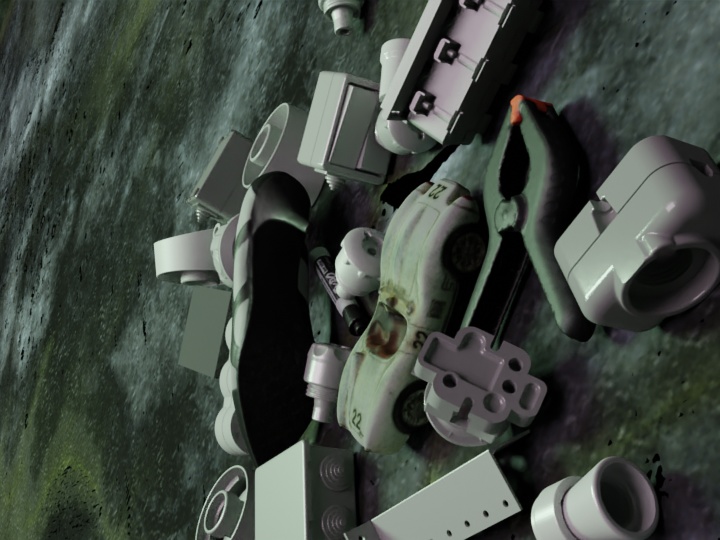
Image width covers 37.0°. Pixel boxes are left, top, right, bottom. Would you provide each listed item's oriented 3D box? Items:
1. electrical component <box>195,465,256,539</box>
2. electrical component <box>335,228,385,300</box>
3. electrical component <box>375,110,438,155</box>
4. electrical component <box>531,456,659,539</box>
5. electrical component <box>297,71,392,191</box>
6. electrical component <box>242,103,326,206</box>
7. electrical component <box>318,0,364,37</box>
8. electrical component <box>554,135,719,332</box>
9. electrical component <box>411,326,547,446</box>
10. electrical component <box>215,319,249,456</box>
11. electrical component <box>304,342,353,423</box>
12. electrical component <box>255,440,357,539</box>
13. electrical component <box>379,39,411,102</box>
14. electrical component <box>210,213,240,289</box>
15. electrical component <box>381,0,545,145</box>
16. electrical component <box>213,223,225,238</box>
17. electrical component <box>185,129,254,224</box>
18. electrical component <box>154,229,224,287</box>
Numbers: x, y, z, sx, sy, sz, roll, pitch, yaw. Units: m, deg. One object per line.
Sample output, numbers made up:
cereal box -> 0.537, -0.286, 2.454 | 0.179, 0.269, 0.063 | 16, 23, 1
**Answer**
electrical component -> -0.102, 0.227, 0.959 | 0.099, 0.064, 0.099 | -45, 30, 35
electrical component -> 0.000, 0.000, 0.859 | 0.062, 0.048, 0.048 | 123, 147, -46
electrical component -> 0.032, -0.111, 0.844 | 0.062, 0.048, 0.048 | 166, 113, -65
electrical component -> 0.124, 0.129, 0.574 | 0.055, 0.045, 0.045 | -42, 44, 48
electrical component -> -0.007, -0.112, 0.897 | 0.061, 0.062, 0.096 | 25, 101, 61
electrical component -> -0.069, -0.108, 1.035 | 0.099, 0.064, 0.099 | -49, 26, 34
electrical component -> -0.017, -0.246, 0.991 | 0.048, 0.048, 0.062 | -31, 59, 54
electrical component -> 0.154, -0.014, 0.569 | 0.095, 0.054, 0.059 | -56, 34, 34
electrical component -> 0.071, 0.075, 0.667 | 0.058, 0.078, 0.057 | -60, -10, -28
electrical component -> -0.089, 0.098, 0.973 | 0.074, 0.052, 0.138 | -19, 63, 58
electrical component -> -0.025, 0.091, 0.867 | 0.043, 0.043, 0.062 | 12, 92, 62
electrical component -> -0.043, 0.191, 0.854 | 0.100, 0.048, 0.099 | -39, 46, 49
electrical component -> 0.035, -0.155, 0.859 | 0.040, 0.040, 0.046 | -20, 59, 58
electrical component -> -0.099, -0.016, 1.010 | 0.051, 0.080, 0.080 | 174, 106, -66
electrical component -> 0.073, -0.153, 0.756 | 0.063, 0.079, 0.121 | 39, 117, 28
electrical component -> -0.113, -0.031, 1.060 | 0.043, 0.062, 0.043 | -33, 51, 53
electrical component -> -0.133, -0.085, 1.099 | 0.096, 0.061, 0.062 | -61, 15, -10
electrical component -> -0.164, -0.017, 1.116 | 0.099, 0.099, 0.064 | -19, 69, 58
